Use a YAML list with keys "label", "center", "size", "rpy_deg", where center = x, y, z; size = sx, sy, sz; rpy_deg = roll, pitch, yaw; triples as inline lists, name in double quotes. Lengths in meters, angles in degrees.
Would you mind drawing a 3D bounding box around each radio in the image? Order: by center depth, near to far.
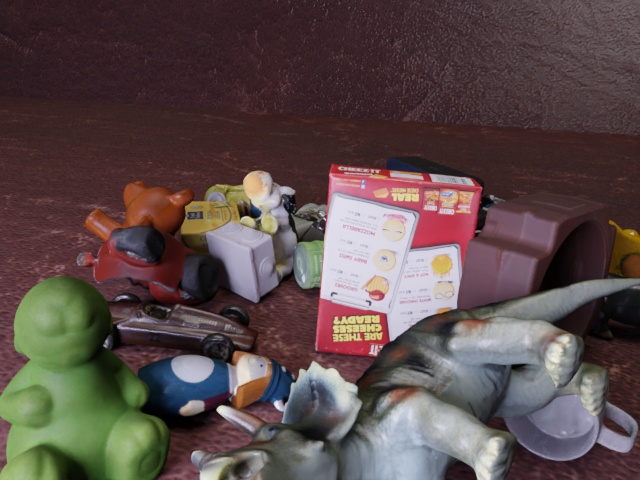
- label: "radio"
  center: [0.214, -0.081, 1.061]
  size: [0.073, 0.131, 0.230]
  rpy_deg: [-5, 21, -23]

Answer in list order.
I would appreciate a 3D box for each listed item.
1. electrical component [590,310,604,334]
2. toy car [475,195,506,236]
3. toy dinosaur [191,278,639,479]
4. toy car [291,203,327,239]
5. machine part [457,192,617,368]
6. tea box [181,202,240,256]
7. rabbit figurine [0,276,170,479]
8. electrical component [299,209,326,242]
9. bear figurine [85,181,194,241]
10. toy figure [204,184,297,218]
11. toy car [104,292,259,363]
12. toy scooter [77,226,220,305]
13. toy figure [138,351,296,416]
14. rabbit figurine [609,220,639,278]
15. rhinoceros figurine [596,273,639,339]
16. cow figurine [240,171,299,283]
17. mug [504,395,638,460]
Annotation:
- label: "electrical component"
  center: [0.322, 0.084, 0.719]
  size: [0.048, 0.074, 0.119]
  rpy_deg: [2, 23, -6]
- label: "toy car"
  center: [0.253, 0.016, 0.833]
  size: [0.109, 0.161, 0.102]
  rpy_deg: [21, -18, 21]
- label: "toy dinosaur"
  center: [0.094, 0.118, 0.426]
  size: [0.192, 0.131, 0.405]
  rpy_deg: [15, 31, 43]
- label: "toy car"
  center: [-0.024, -0.029, 0.987]
  size: [0.074, 0.056, 0.202]
  rpy_deg: [14, 23, 26]
- label: "machine part"
  center: [0.242, 0.052, 0.604]
  size: [0.201, 0.201, 0.087]
  rpy_deg: [-14, 23, -40]
- label: "tea box"
  center: [-0.181, -0.010, 0.891]
  size: [0.098, 0.068, 0.170]
  rpy_deg: [-1, 22, -15]
- label: "rabbit figurine"
  center: [-0.194, 0.101, 0.436]
  size: [0.121, 0.170, 0.159]
  rpy_deg: [-5, 23, -25]
- label: "electrical component"
  center: [-0.002, -0.001, 0.868]
  size: [0.078, 0.102, 0.045]
  rpy_deg: [30, 23, -3]
- label: "bear figurine"
  center: [-0.264, -0.039, 0.785]
  size: [0.120, 0.132, 0.196]
  rpy_deg: [-44, -1, -24]
- label: "toy figure"
  center: [-0.136, -0.070, 1.047]
  size: [0.180, 0.082, 0.089]
  rpy_deg: [-4, 1, 0]
- label: "toy car"
  center: [-0.174, 0.098, 0.624]
  size: [0.202, 0.053, 0.089]
  rpy_deg: [5, 17, 6]
- label: "toy scooter"
  center: [-0.223, 0.035, 0.683]
  size: [0.135, 0.075, 0.183]
  rpy_deg: [-8, -27, 22]
- label: "toy figure"
  center: [-0.095, 0.139, 0.521]
  size: [0.154, 0.057, 0.064]
  rpy_deg: [-1, 59, -17]
- label: "rabbit figurine"
  center: [0.461, 0.035, 0.830]
  size: [0.162, 0.121, 0.173]
  rpy_deg: [8, 2, 5]
- label: "rhinoceros figurine"
  center: [0.445, 0.078, 0.704]
  size: [0.190, 0.112, 0.073]
  rpy_deg: [1, 16, 16]
- label: "cow figurine"
  center: [-0.068, -0.027, 0.813]
  size: [0.068, 0.167, 0.098]
  rpy_deg: [9, 21, 30]
- label: "mug"
  center: [0.243, 0.153, 0.511]
  size: [0.110, 0.080, 0.107]
  rpy_deg: [16, 16, 33]
